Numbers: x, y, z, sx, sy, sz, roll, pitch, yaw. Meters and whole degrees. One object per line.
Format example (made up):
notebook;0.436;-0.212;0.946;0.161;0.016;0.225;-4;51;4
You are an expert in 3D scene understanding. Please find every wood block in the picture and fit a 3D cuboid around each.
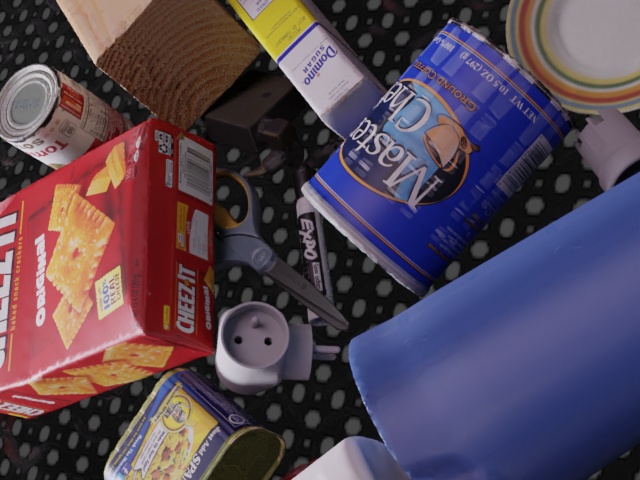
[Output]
wood block;-0.137;-0.179;0.824;0.090;0.090;0.206;-46;39;7

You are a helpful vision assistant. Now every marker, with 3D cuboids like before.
marker;-0.005;0.001;0.739;0.020;0.020;0.121;-20;61;24

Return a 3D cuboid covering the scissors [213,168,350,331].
scissors;-0.055;0.023;0.746;0.096;0.016;0.202;-40;46;8

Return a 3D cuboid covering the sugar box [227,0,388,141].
sugar box;-0.005;-0.131;0.749;0.048;0.093;0.176;-41;54;12

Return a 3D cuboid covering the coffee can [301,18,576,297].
coffee can;0.072;-0.050;0.660;0.140;0.102;0.103;-49;53;6

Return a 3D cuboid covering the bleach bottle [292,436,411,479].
bleach bottle;-0.044;0.217;0.578;0.251;0.068;0.103;-41;56;15

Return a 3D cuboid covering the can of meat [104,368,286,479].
can of meat;-0.086;0.147;0.706;0.084;0.057;0.102;33;89;39

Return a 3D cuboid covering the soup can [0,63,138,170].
soup can;-0.198;-0.088;0.846;0.069;0.102;0.068;-12;64;27

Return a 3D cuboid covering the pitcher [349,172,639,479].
pitcher;0.144;0.042;0.571;0.243;0.144;0.149;-34;68;11

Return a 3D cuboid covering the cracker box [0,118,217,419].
cracker box;-0.171;0.026;0.779;0.214;0.072;0.164;-22;59;36

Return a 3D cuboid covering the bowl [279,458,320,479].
bowl;-0.003;0.204;0.631;0.162;0.055;0.162;-13;64;28
